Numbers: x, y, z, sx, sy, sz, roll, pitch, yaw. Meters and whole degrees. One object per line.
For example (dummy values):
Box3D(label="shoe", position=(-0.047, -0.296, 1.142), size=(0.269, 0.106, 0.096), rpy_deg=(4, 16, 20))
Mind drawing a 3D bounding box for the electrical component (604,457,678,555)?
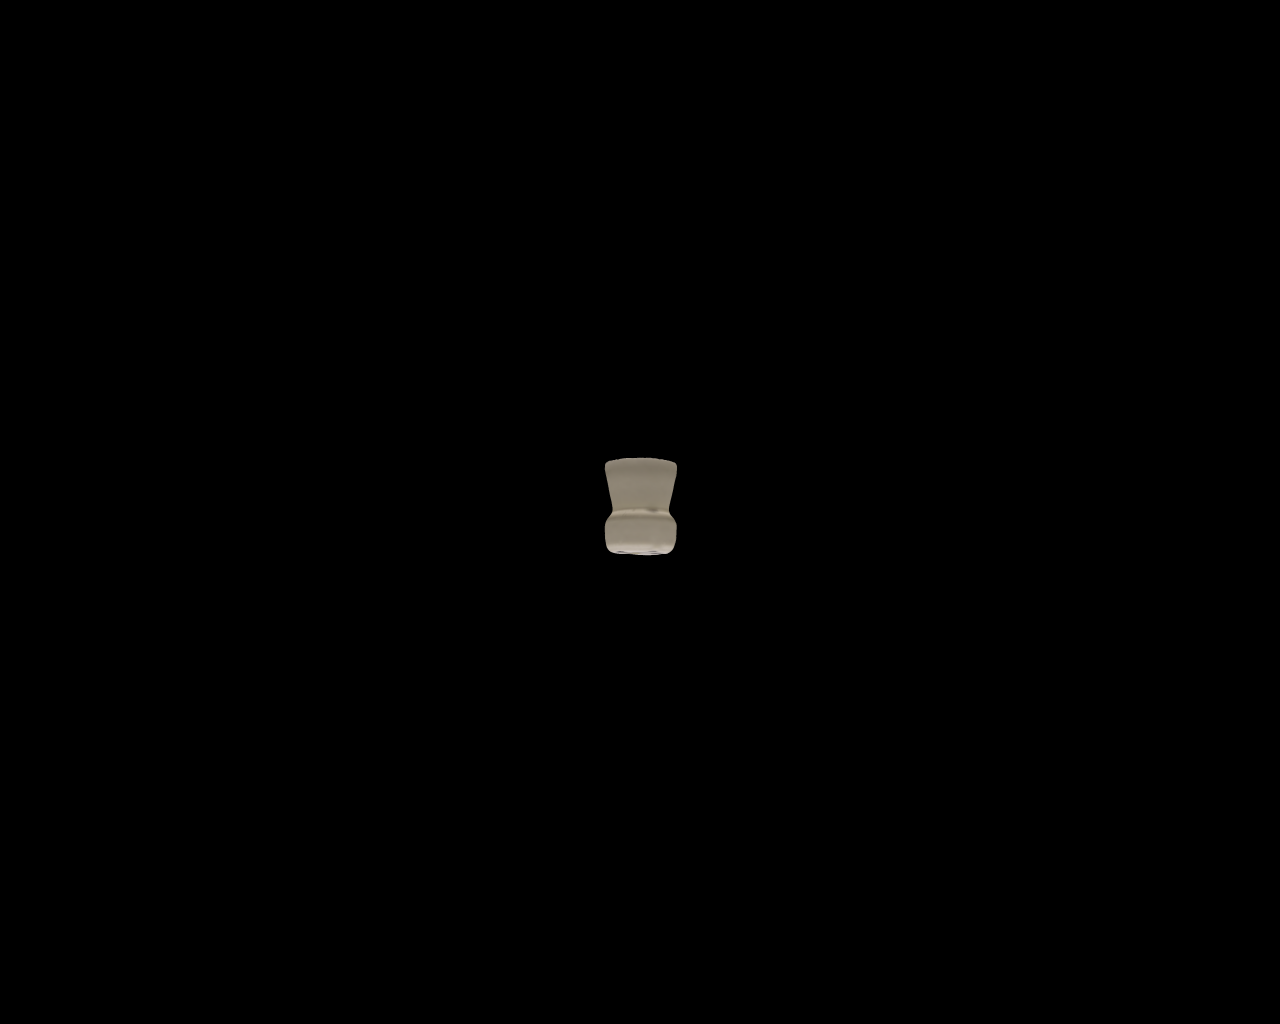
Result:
Box3D(label="electrical component", position=(0.001, -0.003, 0.650), size=(0.045, 0.055, 0.045), rpy_deg=(0, -6, 0))
